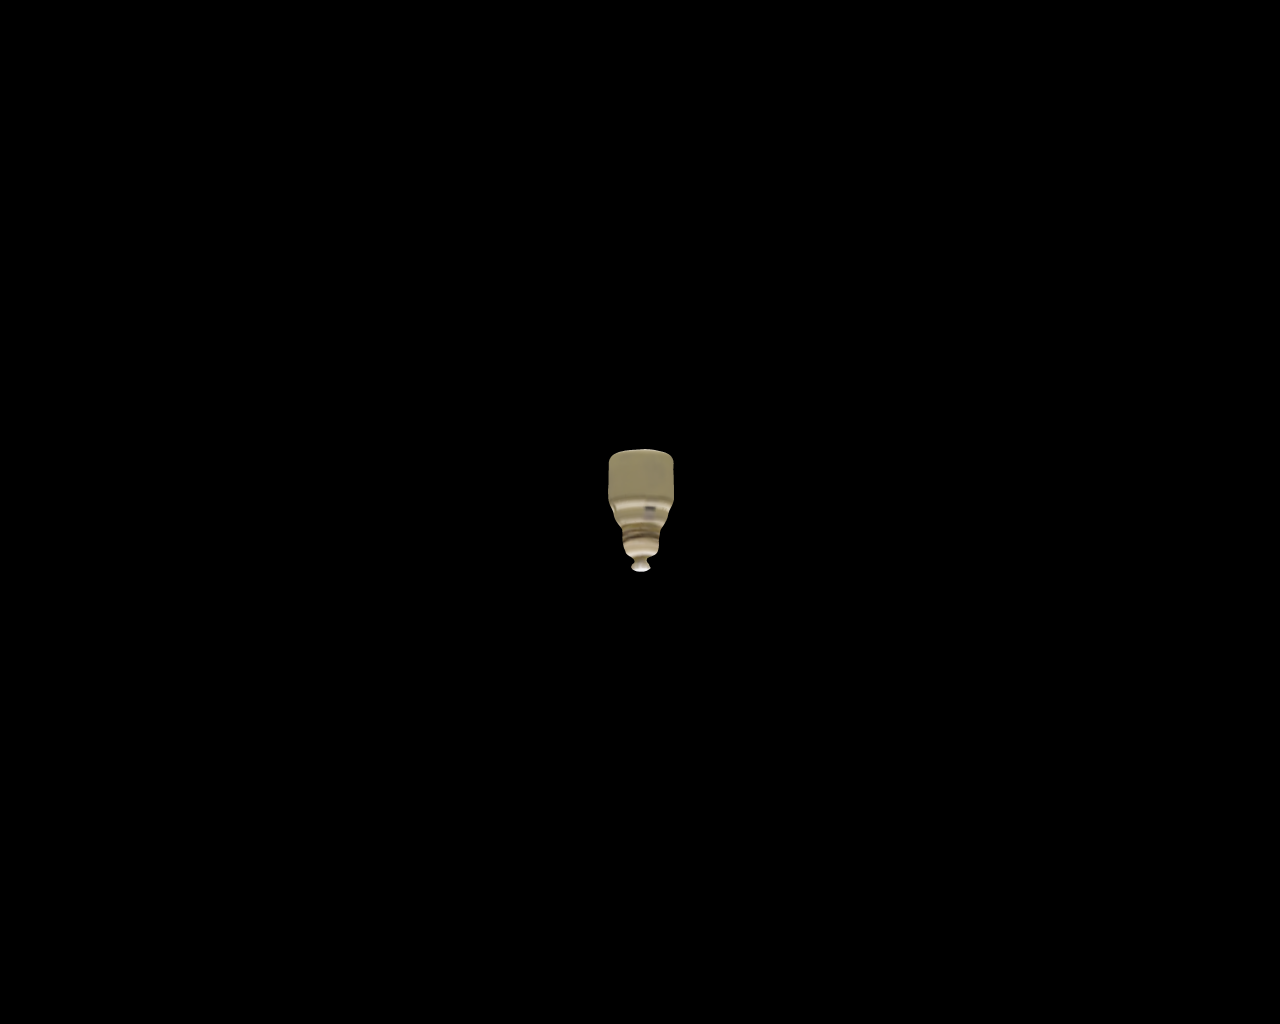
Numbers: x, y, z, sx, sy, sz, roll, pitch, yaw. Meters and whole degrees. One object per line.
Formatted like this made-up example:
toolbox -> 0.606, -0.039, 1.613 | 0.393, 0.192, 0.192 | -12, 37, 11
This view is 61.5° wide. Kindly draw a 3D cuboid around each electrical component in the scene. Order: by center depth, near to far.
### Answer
electrical component -> 0.001, -0.003, 0.650 | 0.040, 0.078, 0.040 | 0, -11, 0
